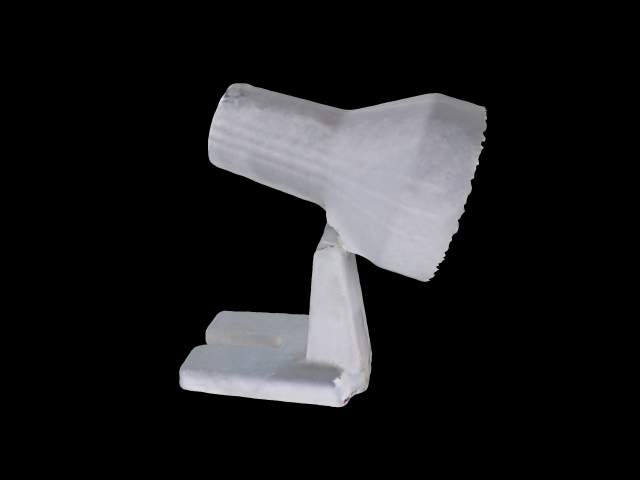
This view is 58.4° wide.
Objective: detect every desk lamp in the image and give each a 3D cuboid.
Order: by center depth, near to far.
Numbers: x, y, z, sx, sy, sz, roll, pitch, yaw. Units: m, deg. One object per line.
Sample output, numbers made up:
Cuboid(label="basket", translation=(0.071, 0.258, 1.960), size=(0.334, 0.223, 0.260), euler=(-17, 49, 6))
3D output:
Cuboid(label="desk lamp", translation=(0.004, 0.001, 0.400), size=(0.203, 0.214, 0.118), euler=(2, 19, 7))
